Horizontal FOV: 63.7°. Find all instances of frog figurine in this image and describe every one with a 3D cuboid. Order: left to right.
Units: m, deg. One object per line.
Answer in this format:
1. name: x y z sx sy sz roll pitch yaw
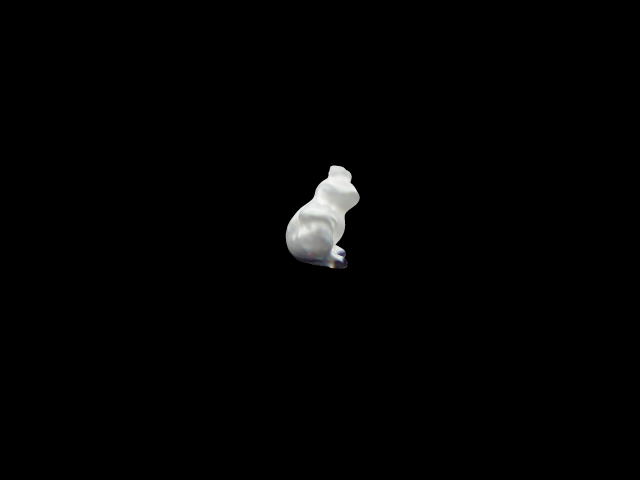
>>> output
1. frog figurine: 0.003 -0.043 0.850 0.122 0.158 0.138 3 9 18
